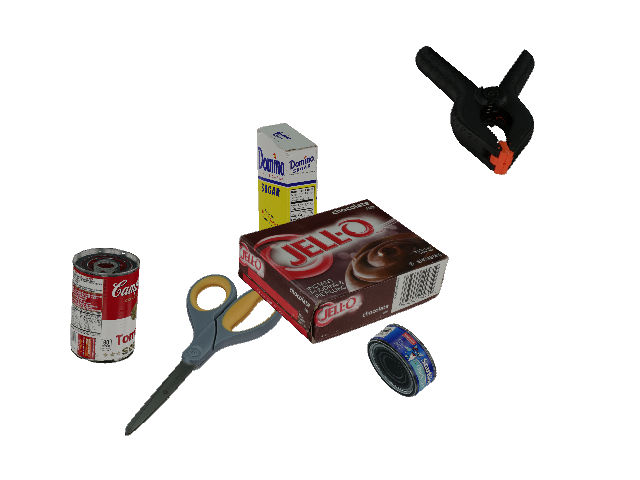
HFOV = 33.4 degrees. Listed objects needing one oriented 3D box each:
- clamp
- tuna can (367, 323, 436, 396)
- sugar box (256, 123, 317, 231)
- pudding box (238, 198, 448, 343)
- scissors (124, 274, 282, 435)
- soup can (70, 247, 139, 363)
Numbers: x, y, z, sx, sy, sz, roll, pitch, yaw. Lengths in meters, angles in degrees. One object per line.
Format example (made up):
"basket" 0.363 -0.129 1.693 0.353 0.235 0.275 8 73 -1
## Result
"clamp" 0.151 -0.134 1.029 0.120 0.039 0.171 3 44 3
"tuna can" 0.095 0.143 1.271 0.033 0.086 0.086 -36 17 -26
"sugar box" -0.040 -0.039 1.246 0.048 0.176 0.093 -13 27 -22
"pudding box" 0.014 0.018 0.718 0.113 0.039 0.090 -15 38 -34
"scissors" -0.117 0.087 0.921 0.096 0.016 0.201 31 48 32
"soup can" -0.223 0.067 1.103 0.068 0.102 0.068 6 20 -2
